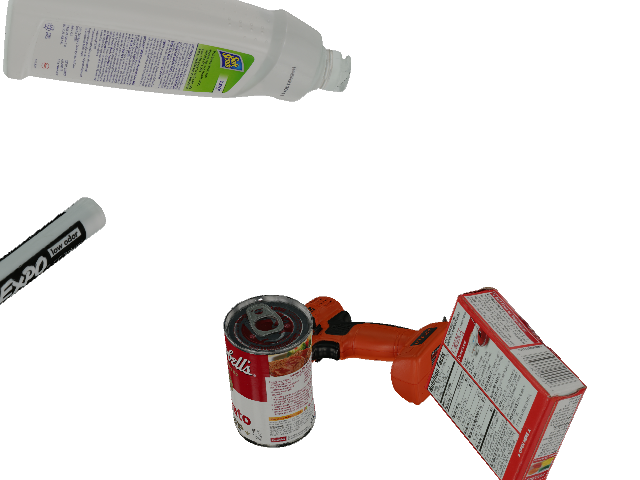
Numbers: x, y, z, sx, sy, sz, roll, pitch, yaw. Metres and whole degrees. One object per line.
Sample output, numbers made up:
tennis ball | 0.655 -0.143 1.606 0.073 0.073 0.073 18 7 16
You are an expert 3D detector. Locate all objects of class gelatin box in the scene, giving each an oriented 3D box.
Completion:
gelatin box | 0.101 0.081 0.595 0.030 0.073 0.089 -8 39 -29

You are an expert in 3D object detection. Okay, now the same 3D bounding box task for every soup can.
soup can | -0.038 0.102 0.832 0.068 0.102 0.068 -1 36 1

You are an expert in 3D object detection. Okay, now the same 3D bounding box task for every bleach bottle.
bleach bottle | -0.103 -0.144 0.796 0.250 0.068 0.103 10 -27 -14

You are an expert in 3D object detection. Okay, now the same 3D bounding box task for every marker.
marker | -0.152 0.017 0.520 0.020 0.020 0.120 0 32 41

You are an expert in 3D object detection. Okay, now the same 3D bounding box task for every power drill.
power drill | 0.026 0.111 1.059 0.188 0.057 0.184 9 23 28
